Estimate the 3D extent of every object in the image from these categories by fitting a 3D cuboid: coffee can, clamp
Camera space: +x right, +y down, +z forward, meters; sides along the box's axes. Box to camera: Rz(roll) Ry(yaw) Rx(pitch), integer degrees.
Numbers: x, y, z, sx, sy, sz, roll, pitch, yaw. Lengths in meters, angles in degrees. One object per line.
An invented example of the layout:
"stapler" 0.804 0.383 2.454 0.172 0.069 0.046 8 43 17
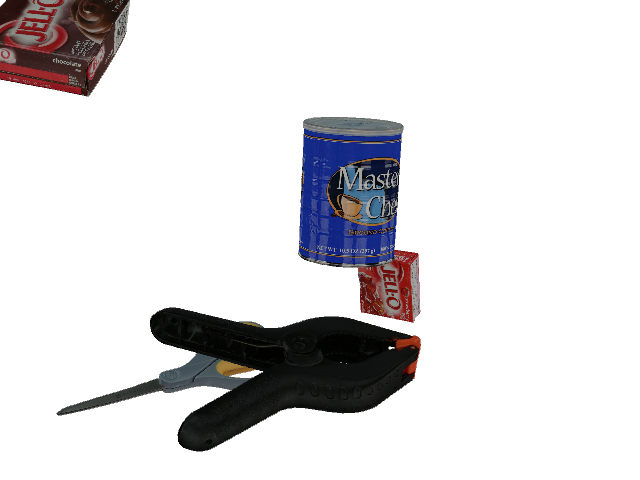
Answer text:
"coffee can" 0.030 -0.052 1.102 0.103 0.140 0.103 3 13 -1
"clamp" -0.018 0.083 0.652 0.171 0.039 0.120 0 38 -9

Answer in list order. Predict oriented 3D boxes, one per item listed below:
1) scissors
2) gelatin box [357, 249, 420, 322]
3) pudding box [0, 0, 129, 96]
"scissors" -0.121 0.107 0.907 0.201 0.016 0.096 -5 30 -9
"gelatin box" 0.086 0.054 1.338 0.073 0.089 0.030 10 32 26
"pudding box" -0.208 -0.161 0.837 0.090 0.039 0.113 12 36 1
